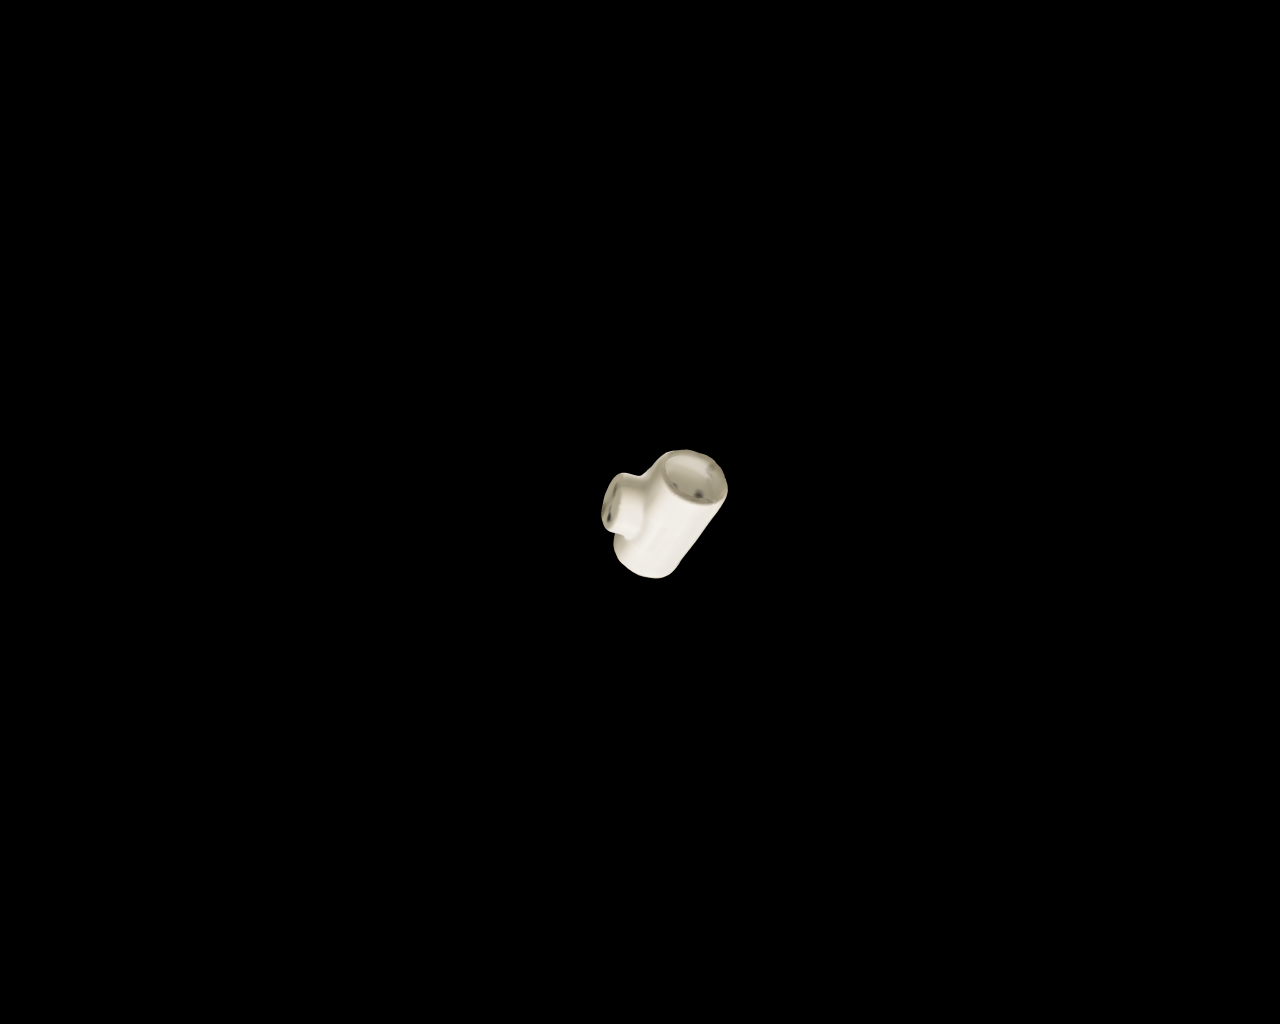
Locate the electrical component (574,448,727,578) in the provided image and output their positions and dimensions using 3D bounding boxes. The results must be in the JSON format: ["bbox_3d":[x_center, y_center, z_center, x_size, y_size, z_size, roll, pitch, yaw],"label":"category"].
[{"bbox_3d":[0.001,-0.003,0.650,0.079,0.043,0.077,14,-42,-16],"label":"electrical component"}]
